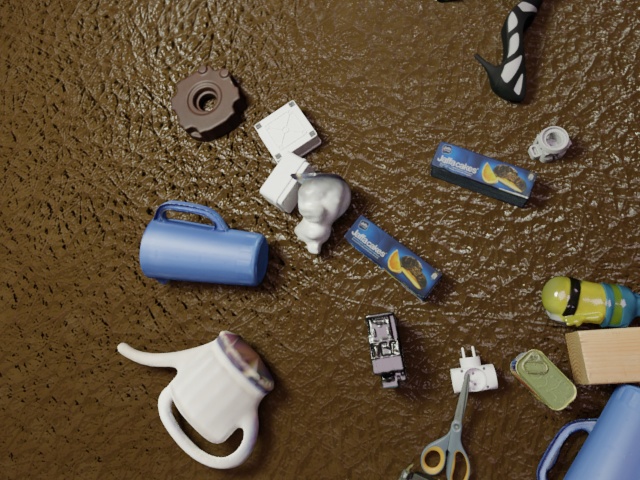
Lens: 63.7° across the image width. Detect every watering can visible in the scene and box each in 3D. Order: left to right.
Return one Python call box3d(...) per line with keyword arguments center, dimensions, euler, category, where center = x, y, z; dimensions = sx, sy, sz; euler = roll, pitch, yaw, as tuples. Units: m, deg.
box3d(center=(-0.235, 0.269, 1.011), dimensions=(0.351, 0.225, 0.103), euler=(43, -5, 18), category="watering can")

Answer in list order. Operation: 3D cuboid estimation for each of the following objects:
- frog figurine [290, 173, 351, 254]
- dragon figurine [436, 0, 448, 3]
box3d(center=(0.003, -0.053, 1.044), dimensions=(0.122, 0.160, 0.137), euler=(-4, -7, 15), category="frog figurine")
box3d(center=(0.320, -0.669, 1.181), dimensions=(0.411, 0.246, 0.120), euler=(14, -20, 13), category="dragon figurine")
